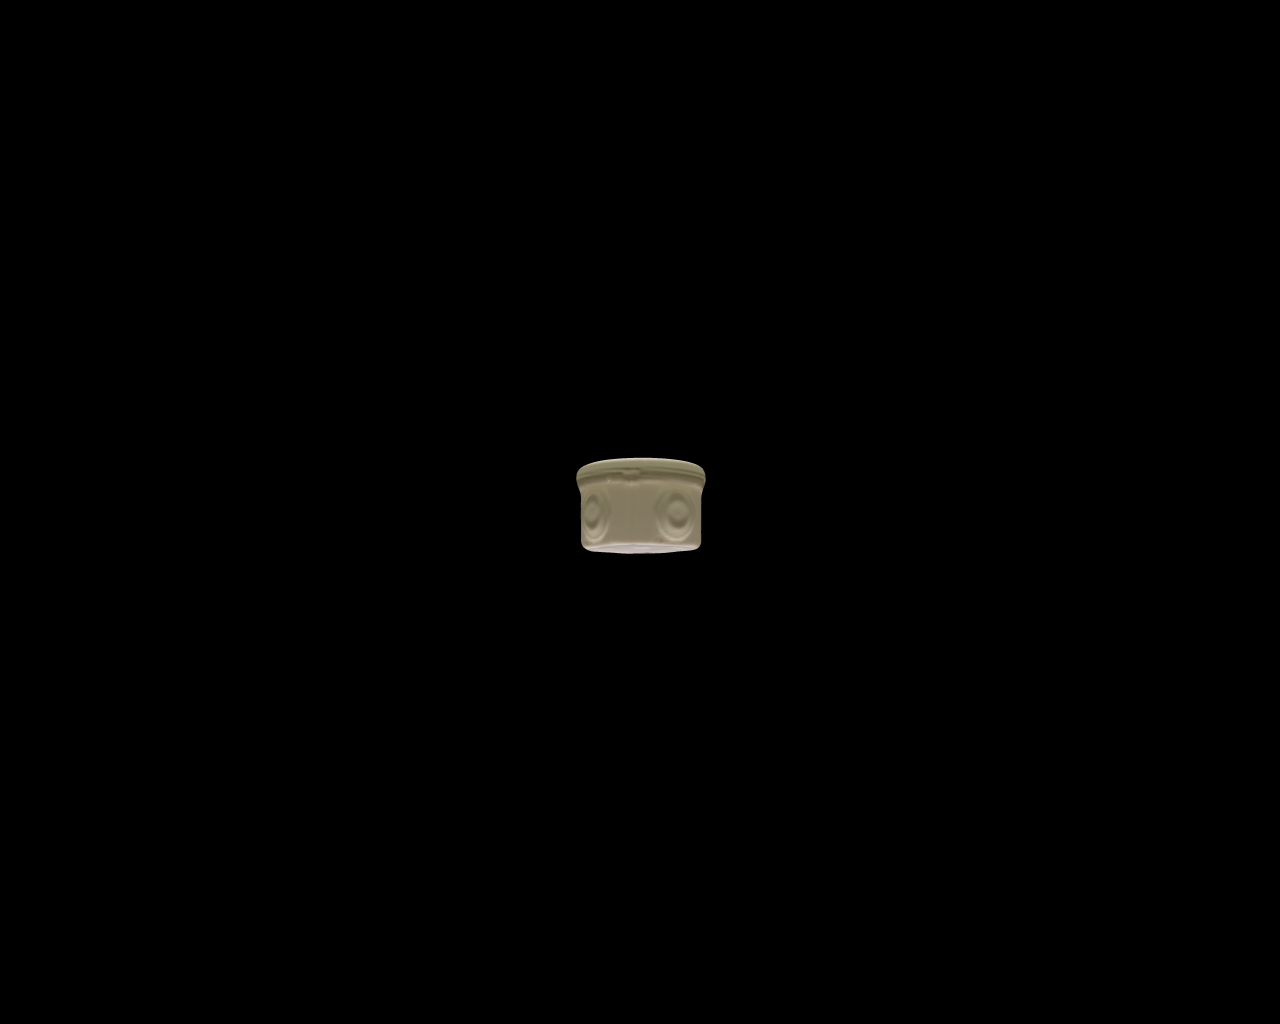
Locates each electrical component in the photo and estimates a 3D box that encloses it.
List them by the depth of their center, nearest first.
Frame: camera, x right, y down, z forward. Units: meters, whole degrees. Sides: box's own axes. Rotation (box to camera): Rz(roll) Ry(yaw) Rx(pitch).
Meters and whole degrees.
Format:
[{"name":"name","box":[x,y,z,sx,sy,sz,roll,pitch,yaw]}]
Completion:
[{"name":"electrical component","box":[0.001,-0.003,0.650,0.080,0.051,0.080,0,-7,0]}]
